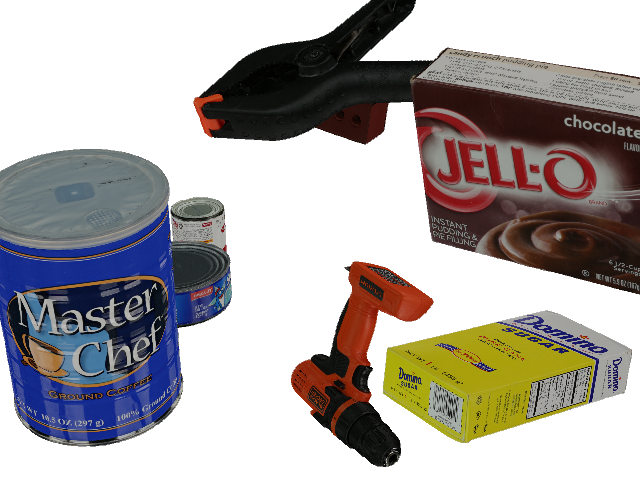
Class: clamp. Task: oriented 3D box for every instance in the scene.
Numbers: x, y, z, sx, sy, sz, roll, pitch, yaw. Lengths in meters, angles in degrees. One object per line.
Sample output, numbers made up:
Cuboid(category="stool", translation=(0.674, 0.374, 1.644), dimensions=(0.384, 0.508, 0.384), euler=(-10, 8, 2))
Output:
Cuboid(category="clamp", translation=(0.009, -0.100, 0.671), dimensions=(0.171, 0.039, 0.120), euler=(-28, 39, -6))

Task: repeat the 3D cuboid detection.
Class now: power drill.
Cuboid(category="power drill", translation=(0.052, 0.131, 1.172), dimensions=(0.057, 0.188, 0.185), euler=(13, 15, -41))

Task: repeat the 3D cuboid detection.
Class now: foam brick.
Cuboid(category="foam brick", translation=(0.034, -0.155, 1.256), dimensions=(0.078, 0.053, 0.051), euler=(21, 33, 23))

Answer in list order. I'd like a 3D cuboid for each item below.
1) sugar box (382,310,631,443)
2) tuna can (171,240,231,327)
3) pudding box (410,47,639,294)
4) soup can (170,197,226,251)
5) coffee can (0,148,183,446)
Cuboid(category="sugar box", translation=(0.145, 0.099, 0.820), dimensions=(0.175, 0.048, 0.093), euler=(-12, 25, -34))
Cuboid(category="tuna can", translation=(-0.111, 0.033, 0.821), dimensions=(0.086, 0.034, 0.086), euler=(-2, 25, 1))
Cuboid(category="pudding box", translation=(0.099, -0.032, 0.472), dimensions=(0.114, 0.090, 0.039), euler=(14, 44, 31))
Cuboid(category="soup can", translation=(-0.151, 0.005, 1.327), dimensions=(0.068, 0.102, 0.068), euler=(0, 25, 0))
Cuboid(category="coffee can", translation=(-0.134, 0.032, 0.616), dimensions=(0.103, 0.140, 0.103), euler=(0, 31, 0))
